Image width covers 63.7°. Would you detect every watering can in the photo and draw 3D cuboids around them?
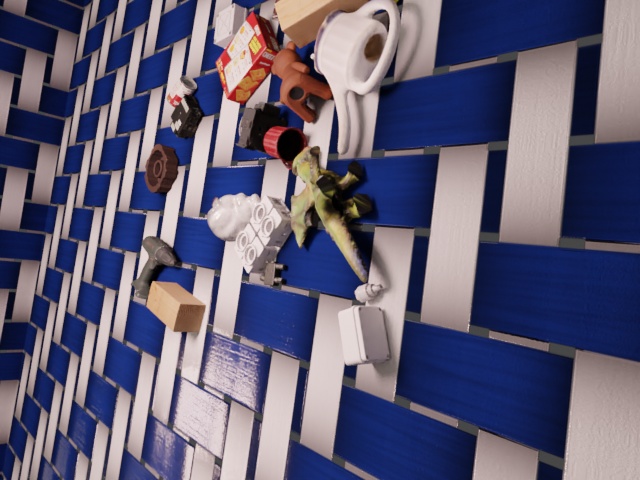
[{"bbox_3d":[0.063,-0.389,1.182,0.228,0.104,0.343,41,114,43],"label":"watering can"}]

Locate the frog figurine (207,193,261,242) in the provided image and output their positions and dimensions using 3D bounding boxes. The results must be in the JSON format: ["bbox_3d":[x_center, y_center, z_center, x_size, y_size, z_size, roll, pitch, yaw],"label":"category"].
[{"bbox_3d":[-0.226,-0.062,1.416,0.159,0.125,0.135,-4,112,38],"label":"frog figurine"}]

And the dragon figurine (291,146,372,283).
[{"bbox_3d":[0.004,-0.060,1.201,0.238,0.122,0.418,-46,48,53],"label":"dragon figurine"}]
